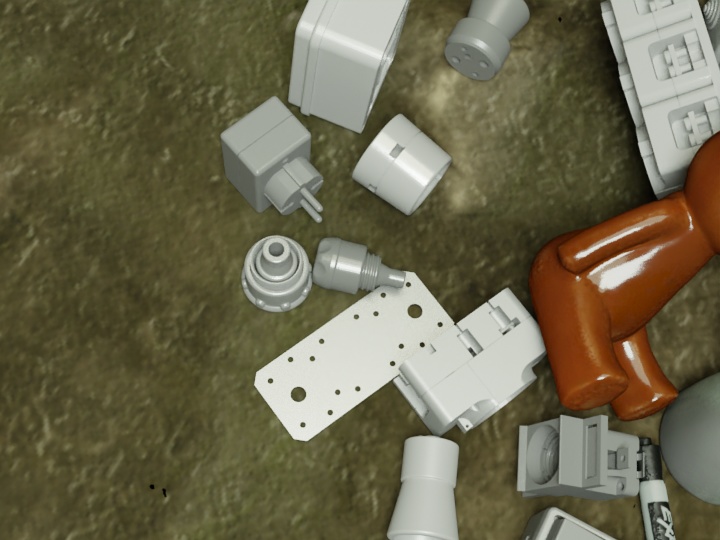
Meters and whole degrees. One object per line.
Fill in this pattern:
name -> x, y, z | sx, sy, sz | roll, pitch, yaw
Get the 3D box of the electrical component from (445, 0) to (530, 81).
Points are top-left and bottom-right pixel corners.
electrical component -> 0.092, -0.172, 0.781 | 0.045, 0.045, 0.055 | 28, 71, 6

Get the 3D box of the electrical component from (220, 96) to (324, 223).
electrical component -> -0.051, -0.063, 0.721 | 0.047, 0.065, 0.076 | -38, 77, -15

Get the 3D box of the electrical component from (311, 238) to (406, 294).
electrical component -> 0.000, 0.000, 0.719 | 0.061, 0.035, 0.035 | 13, 70, -2

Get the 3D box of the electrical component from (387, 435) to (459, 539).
electrical component -> 0.042, 0.137, 0.671 | 0.044, 0.044, 0.065 | 8, 65, -1

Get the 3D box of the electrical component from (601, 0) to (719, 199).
electrical component -> 0.217, -0.127, 0.744 | 0.062, 0.089, 0.150 | -17, 70, 20

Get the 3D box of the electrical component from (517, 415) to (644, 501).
electrical component -> 0.137, 0.119, 0.669 | 0.064, 0.081, 0.042 | 15, 69, -22

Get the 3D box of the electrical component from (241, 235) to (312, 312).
electrical component -> -0.054, -0.003, 0.701 | 0.048, 0.062, 0.048 | 1, 70, -3

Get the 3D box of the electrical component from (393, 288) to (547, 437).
electrical component -> 0.075, 0.064, 0.693 | 0.089, 0.050, 0.055 | -34, 76, -15

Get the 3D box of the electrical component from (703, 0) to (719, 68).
electrical component -> 0.307, -0.189, 0.799 | 0.100, 0.048, 0.099 | 10, 70, 0

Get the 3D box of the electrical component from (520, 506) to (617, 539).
electrical component -> 0.139, 0.192, 0.646 | 0.096, 0.061, 0.061 | 27, 71, 6

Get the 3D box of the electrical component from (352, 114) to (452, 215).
electrical component -> 0.030, -0.071, 0.736 | 0.047, 0.055, 0.055 | 38, 72, 5

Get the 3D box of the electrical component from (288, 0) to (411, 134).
electrical component -> -0.008, -0.154, 0.732 | 0.057, 0.113, 0.078 | 22, 71, 1
